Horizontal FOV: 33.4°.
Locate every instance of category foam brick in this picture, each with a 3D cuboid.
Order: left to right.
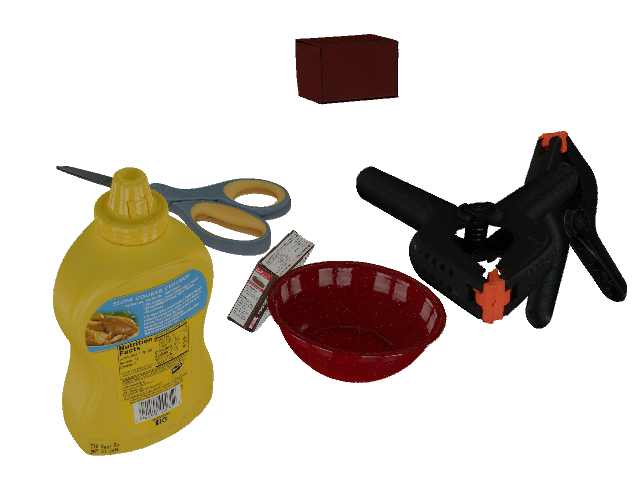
[{"bbox_3d":[0.023,-0.151,0.937,0.078,0.051,0.053,-8,20,-23],"label":"foam brick"}]

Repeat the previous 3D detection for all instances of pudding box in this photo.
[{"bbox_3d":[-0.057,0.048,1.265,0.039,0.090,0.113,32,28,5],"label":"pudding box"}]

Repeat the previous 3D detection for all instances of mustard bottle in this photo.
[{"bbox_3d":[-0.110,0.040,0.636,0.096,0.192,0.058,-20,45,-28],"label":"mustard bottle"}]

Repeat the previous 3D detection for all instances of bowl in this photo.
[{"bbox_3d":[0.030,0.080,0.966,0.162,0.055,0.162,4,28,-3],"label":"bowl"}]

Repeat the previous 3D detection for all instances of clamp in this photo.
[{"bbox_3d":[0.097,-0.008,0.728,0.164,0.036,0.210,1,26,10],"label":"clamp"},{"bbox_3d":[0.211,-0.007,0.944,0.120,0.171,0.039,-25,10,-38],"label":"clamp"}]

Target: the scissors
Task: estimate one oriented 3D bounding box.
[{"bbox_3d":[-0.109,-0.041,0.849,0.202,0.016,0.096,27,43,31],"label":"scissors"}]
